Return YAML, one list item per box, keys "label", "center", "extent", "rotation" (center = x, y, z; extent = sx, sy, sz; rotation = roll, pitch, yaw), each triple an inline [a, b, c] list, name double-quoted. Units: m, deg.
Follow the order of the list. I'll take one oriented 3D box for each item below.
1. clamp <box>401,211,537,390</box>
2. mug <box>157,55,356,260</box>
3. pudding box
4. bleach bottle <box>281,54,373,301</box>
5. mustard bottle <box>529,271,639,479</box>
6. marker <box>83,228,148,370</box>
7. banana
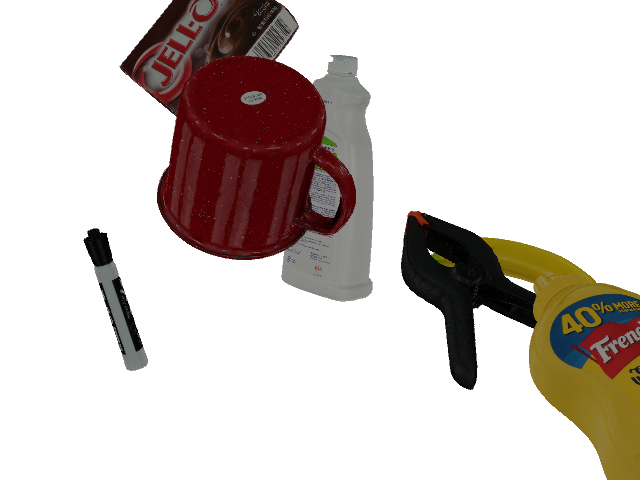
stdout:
- label: "clamp"
  center: [0.126, 0.038, 0.828]
  extent: [0.120, 0.039, 0.171]
  rotation: [-5, 46, -24]
- label: "mug"
  center: [-0.033, -0.044, 0.603]
  extent: [0.117, 0.082, 0.093]
  rotation: [30, 49, 12]
- label: "pudding box"
  center: [-0.084, -0.146, 0.806]
  extent: [0.090, 0.113, 0.039]
  rotation: [39, -1, 29]
- label: "bleach bottle"
  center: [0.018, -0.069, 1.136]
  extent: [0.103, 0.251, 0.067]
  rotation: [17, 17, 37]
- label: "mustard bottle"
  center: [0.177, 0.077, 0.620]
  extent: [0.096, 0.058, 0.192]
  rotation: [-14, 35, -13]
- label: "marker"
  center: [-0.164, 0.047, 0.857]
  extent: [0.020, 0.121, 0.020]
  rotation: [-13, 18, 4]
- label: "banana"
  center: [0.202, 0.031, 1.098]
  extent: [0.198, 0.037, 0.069]
  rotation: [10, 47, 26]
